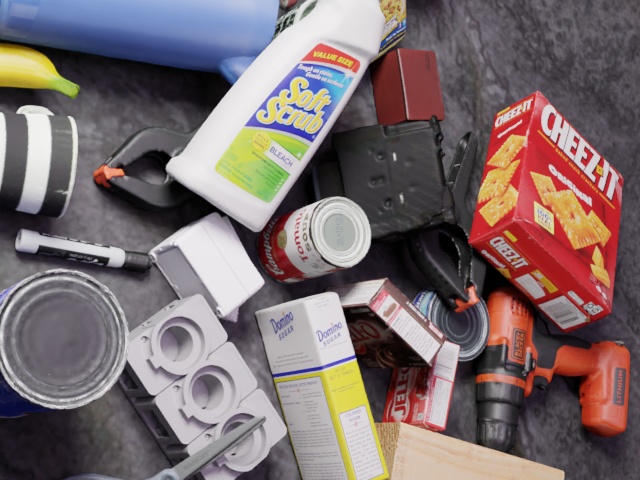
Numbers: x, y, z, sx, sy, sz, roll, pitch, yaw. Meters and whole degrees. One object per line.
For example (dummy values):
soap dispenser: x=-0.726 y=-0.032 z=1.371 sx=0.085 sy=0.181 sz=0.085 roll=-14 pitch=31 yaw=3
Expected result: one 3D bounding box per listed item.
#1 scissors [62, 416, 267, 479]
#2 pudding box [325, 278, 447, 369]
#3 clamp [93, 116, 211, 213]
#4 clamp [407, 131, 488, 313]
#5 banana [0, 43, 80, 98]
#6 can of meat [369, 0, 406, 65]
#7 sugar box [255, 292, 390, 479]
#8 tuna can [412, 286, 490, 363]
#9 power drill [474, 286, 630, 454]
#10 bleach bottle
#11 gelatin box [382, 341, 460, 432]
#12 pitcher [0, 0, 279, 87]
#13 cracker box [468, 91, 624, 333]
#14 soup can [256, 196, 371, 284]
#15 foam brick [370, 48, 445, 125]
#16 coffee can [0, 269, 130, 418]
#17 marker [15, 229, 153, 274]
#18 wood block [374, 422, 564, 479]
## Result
scissors: x=-0.146 y=0.193 z=0.883 sx=0.096 sy=0.016 sz=0.201 roll=42 pitch=84 yaw=-4
pudding box: x=0.055 y=0.081 z=1.017 sx=0.090 sy=0.114 sz=0.039 roll=43 pitch=64 yaw=-17
clamp: x=-0.120 y=-0.058 z=0.983 sx=0.171 sy=0.039 sz=0.120 roll=-20 pitch=85 yaw=-31
clamp: x=0.114 y=-0.028 z=1.106 sx=0.164 sy=0.036 sz=0.210 roll=4 pitch=64 yaw=-29
banana: x=-0.302 y=-0.130 z=0.872 sx=0.197 sy=0.070 sz=0.037 roll=-15 pitch=131 yaw=-28
can of meat: x=0.045 y=-0.234 z=1.090 sx=0.102 sy=0.058 sz=0.084 roll=-40 pitch=142 yaw=-31
sugar box: x=0.001 y=0.140 z=0.983 sx=0.048 sy=0.094 sz=0.176 roll=-11 pitch=86 yaw=-35
tuna can: x=0.136 y=0.087 z=1.114 sx=0.086 sy=0.034 sz=0.086 roll=8 pitch=76 yaw=-32
power drill: x=0.249 y=0.158 z=1.156 sx=0.187 sy=0.057 sz=0.184 roll=19 pitch=70 yaw=-28
bleach bottle: x=-0.025 y=-0.136 z=0.941 sx=0.102 sy=0.068 sz=0.251 roll=34 pitch=90 yaw=-31
gelatin box: x=0.098 y=0.145 z=1.054 sx=0.030 sy=0.073 sz=0.089 roll=23 pitch=69 yaw=-26
pitcher: x=-0.168 y=-0.229 z=0.940 sx=0.242 sy=0.149 sz=0.145 roll=2 pitch=119 yaw=-29
cracker box: x=0.251 y=-0.034 z=1.153 sx=0.164 sy=0.072 sz=0.213 roll=41 pitch=44 yaw=-22
soup can: x=-0.007 y=0.001 z=1.002 sx=0.068 sy=0.102 sz=0.068 roll=7 pitch=77 yaw=-31
foam brick: x=0.092 y=-0.157 z=1.128 sx=0.052 sy=0.051 sz=0.078 roll=-2 pitch=81 yaw=-34
coffee can: x=-0.221 y=0.083 z=0.827 sx=0.102 sy=0.141 sz=0.103 roll=7 pitch=76 yaw=-31
marker: x=-0.202 y=0.011 z=0.927 sx=0.120 sy=0.020 sz=0.020 roll=13 pitch=73 yaw=-30
wood block: x=0.127 y=0.246 z=1.041 sx=0.205 sy=0.091 sz=0.090 roll=21 pitch=69 yaw=-27
